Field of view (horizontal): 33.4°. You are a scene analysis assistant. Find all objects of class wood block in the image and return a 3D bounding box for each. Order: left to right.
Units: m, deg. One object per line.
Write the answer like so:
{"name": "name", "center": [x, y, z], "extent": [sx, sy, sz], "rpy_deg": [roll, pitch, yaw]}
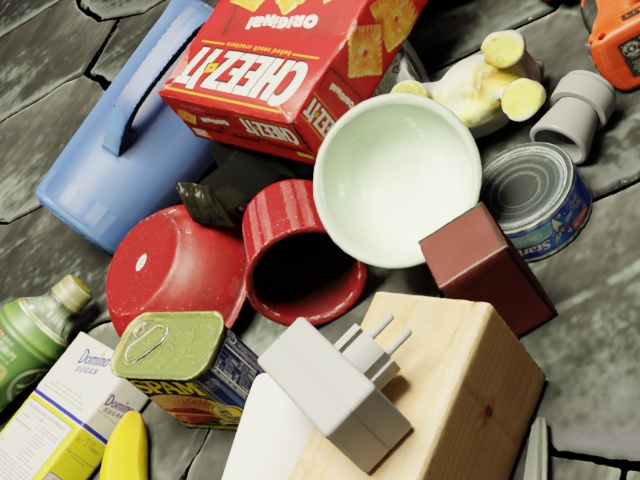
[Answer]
{"name": "wood block", "center": [0.048, 0.144, 0.635], "extent": [0.090, 0.090, 0.206], "rpy_deg": [3, 56, 42]}

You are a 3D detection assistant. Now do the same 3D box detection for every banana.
{"name": "banana", "center": [-0.125, 0.198, 0.779], "extent": [0.069, 0.037, 0.198], "rpy_deg": [-29, 37, -18]}

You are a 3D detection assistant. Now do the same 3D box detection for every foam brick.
{"name": "foam brick", "center": [0.110, 0.025, 0.704], "extent": [0.051, 0.078, 0.053], "rpy_deg": [-34, 37, 11]}

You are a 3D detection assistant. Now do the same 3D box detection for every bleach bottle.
{"name": "bleach bottle", "center": [-0.049, 0.215, 0.659], "extent": [0.068, 0.102, 0.250], "rpy_deg": [15, 68, 15]}

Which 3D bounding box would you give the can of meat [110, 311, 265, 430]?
{"name": "can of meat", "center": [-0.091, 0.099, 0.800], "extent": [0.102, 0.083, 0.057], "rpy_deg": [-4, 52, 38]}

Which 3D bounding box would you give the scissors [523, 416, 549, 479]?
{"name": "scissors", "center": [0.099, 0.198, 0.600], "extent": [0.096, 0.016, 0.201], "rpy_deg": [-24, 42, 22]}

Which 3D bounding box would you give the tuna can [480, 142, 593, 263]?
{"name": "tuna can", "center": [0.146, -0.028, 0.757], "extent": [0.086, 0.033, 0.086], "rpy_deg": [-23, 42, 22]}

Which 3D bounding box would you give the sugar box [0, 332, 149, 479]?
{"name": "sugar box", "center": [-0.219, 0.167, 0.879], "extent": [0.093, 0.048, 0.176], "rpy_deg": [20, 65, 49]}

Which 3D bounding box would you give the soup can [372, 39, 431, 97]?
{"name": "soup can", "center": [0.038, -0.127, 0.915], "extent": [0.102, 0.068, 0.068], "rpy_deg": [-28, 40, 17]}

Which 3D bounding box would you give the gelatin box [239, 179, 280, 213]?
{"name": "gelatin box", "center": [-0.066, -0.027, 0.941], "extent": [0.073, 0.030, 0.089], "rpy_deg": [-48, 38, -7]}

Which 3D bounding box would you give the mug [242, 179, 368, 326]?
{"name": "mug", "center": [-0.005, 0.001, 0.820], "extent": [0.117, 0.093, 0.081], "rpy_deg": [-27, 35, 8]}

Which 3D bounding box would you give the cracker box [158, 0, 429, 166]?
{"name": "cracker box", "center": [-0.014, -0.177, 0.888], "extent": [0.164, 0.072, 0.213], "rpy_deg": [17, 69, 41]}

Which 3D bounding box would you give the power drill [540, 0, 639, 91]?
{"name": "power drill", "center": [0.255, -0.210, 0.820], "extent": [0.185, 0.057, 0.187], "rpy_deg": [-30, 37, 21]}

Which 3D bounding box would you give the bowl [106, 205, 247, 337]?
{"name": "bowl", "center": [-0.129, 0.030, 0.894], "extent": [0.162, 0.055, 0.162], "rpy_deg": [-26, 49, 34]}

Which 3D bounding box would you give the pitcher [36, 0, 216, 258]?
{"name": "pitcher", "center": [-0.156, -0.106, 1.004], "extent": [0.243, 0.149, 0.145], "rpy_deg": [-53, 35, -7]}
